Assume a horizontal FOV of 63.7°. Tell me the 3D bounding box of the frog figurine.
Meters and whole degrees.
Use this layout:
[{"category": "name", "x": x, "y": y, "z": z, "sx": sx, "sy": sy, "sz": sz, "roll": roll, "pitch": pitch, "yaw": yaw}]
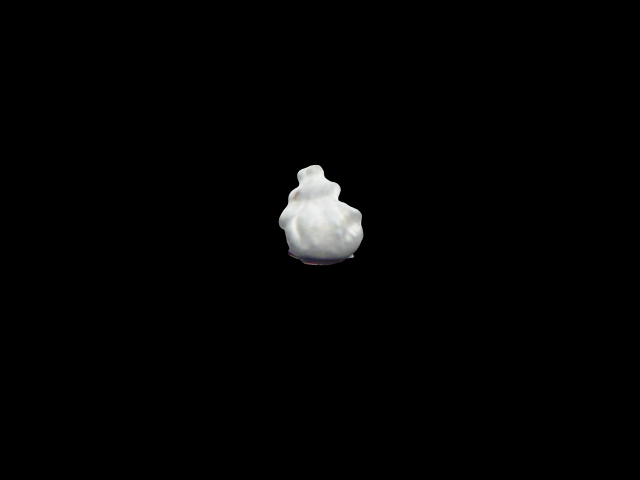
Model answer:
[{"category": "frog figurine", "x": 0.003, "y": -0.043, "z": 0.850, "sx": 0.137, "sy": 0.158, "sz": 0.124, "roll": 3, "pitch": 11, "yaw": 15}]
